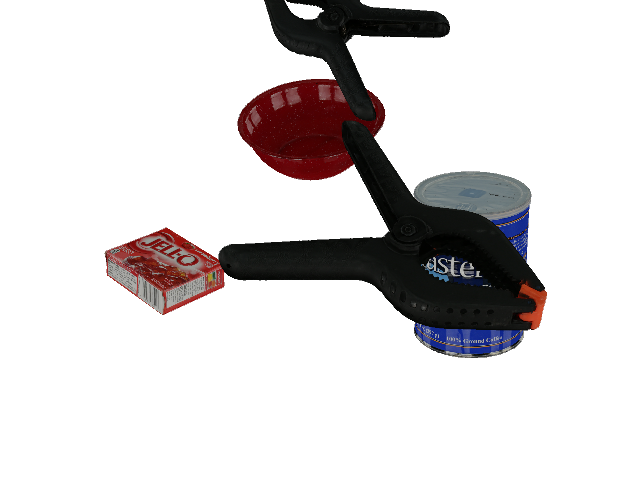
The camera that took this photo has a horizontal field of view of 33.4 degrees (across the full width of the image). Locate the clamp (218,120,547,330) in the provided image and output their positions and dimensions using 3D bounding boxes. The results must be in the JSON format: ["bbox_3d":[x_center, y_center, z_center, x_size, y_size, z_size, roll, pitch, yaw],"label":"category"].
[{"bbox_3d":[0.048,0.009,0.715,0.210,0.036,0.164,32,58,26],"label":"clamp"}]

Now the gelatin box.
[{"bbox_3d":[-0.143,0.026,0.982,0.073,0.030,0.089,-24,41,-39],"label":"gelatin box"}]

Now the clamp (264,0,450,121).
[{"bbox_3d":[0.024,-0.190,0.933,0.120,0.171,0.039,-40,-20,-19],"label":"clamp"}]

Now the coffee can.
[{"bbox_3d":[0.136,0.020,0.966,0.103,0.140,0.103,-2,24,1],"label":"coffee can"}]

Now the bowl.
[{"bbox_3d":[-0.009,-0.114,1.176,0.162,0.055,0.162,-3,39,3],"label":"bowl"}]
